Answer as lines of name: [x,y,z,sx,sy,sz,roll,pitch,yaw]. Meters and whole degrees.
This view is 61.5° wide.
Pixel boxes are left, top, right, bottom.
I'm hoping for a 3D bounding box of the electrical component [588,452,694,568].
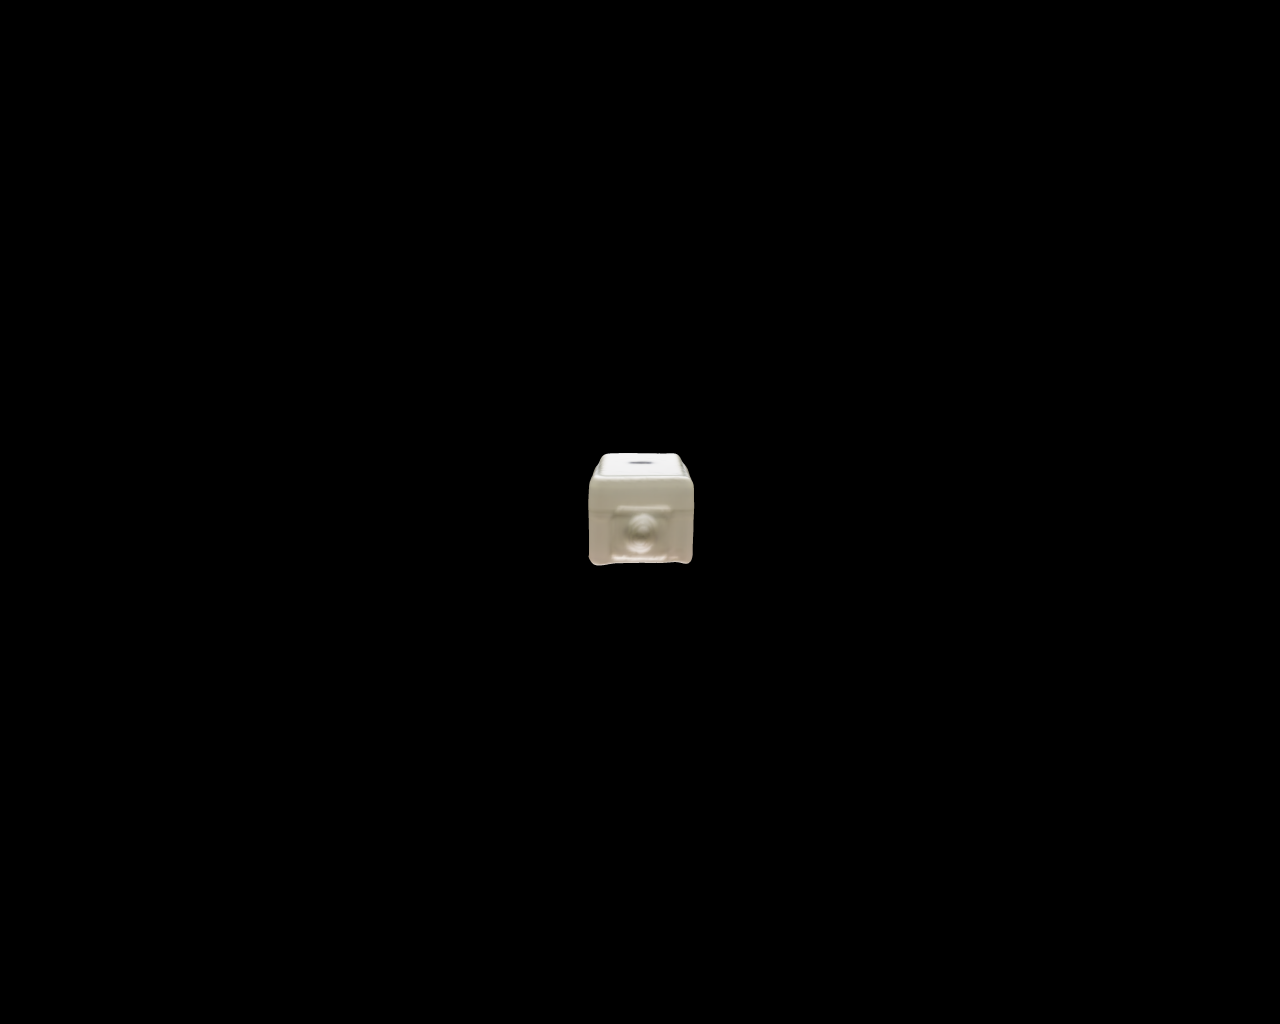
electrical component: [0.001,-0.003,0.650,0.062,0.061,0.096,0,9,0]
